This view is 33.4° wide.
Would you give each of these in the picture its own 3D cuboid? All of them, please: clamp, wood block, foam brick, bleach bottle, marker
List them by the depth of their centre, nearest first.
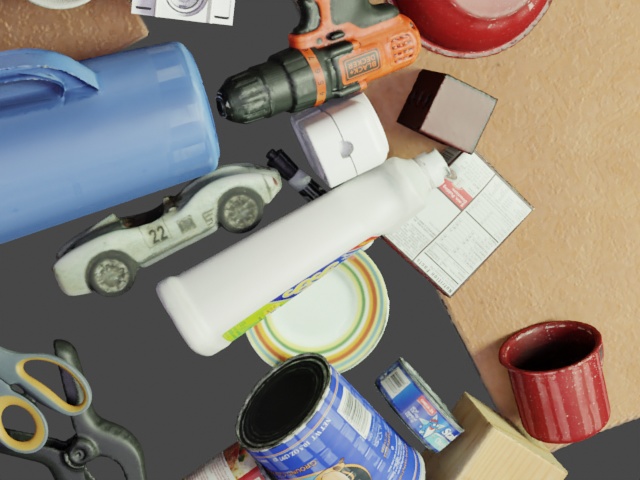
[{"bbox_3d":[-0.006,0.001,0.867,0.251,0.102,0.068,-32,81,-1],"label":"bleach bottle"},{"bbox_3d":[0.105,-0.109,0.895,0.051,0.078,0.053,23,96,-14],"label":"foam brick"},{"bbox_3d":[-0.001,-0.036,0.924,0.121,0.020,0.020,42,93,-16],"label":"marker"},{"bbox_3d":[-0.220,0.183,0.928,0.120,0.039,0.171,-34,100,6],"label":"clamp"},{"bbox_3d":[0.121,0.259,0.979,0.090,0.090,0.206,33,96,-15],"label":"wood block"}]

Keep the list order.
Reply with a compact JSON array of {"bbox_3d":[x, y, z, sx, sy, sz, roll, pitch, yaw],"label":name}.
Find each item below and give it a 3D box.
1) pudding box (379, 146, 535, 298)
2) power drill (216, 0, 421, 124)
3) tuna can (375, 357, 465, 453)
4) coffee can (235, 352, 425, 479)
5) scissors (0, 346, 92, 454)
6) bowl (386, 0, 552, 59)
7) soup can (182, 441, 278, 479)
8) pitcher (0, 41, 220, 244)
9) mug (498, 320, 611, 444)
[{"bbox_3d":[0.118,-0.019,0.940,0.090,0.039,0.113,42,95,-17],"label":"pudding box"},{"bbox_3d":[-0.013,-0.196,0.834,0.184,0.057,0.187,-24,121,-23],"label":"power drill"},{"bbox_3d":[0.088,0.147,0.949,0.034,0.086,0.086,-42,107,2],"label":"tuna can"},{"bbox_3d":[0.010,0.180,0.923,0.103,0.103,0.140,-42,116,1],"label":"coffee can"},{"bbox_3d":[-0.289,0.106,0.890,0.201,0.016,0.096,26,93,-3],"label":"scissors"},{"bbox_3d":[0.133,-0.230,0.883,0.162,0.055,0.162,-2,104,-10],"label":"bowl"},{"bbox_3d":[-0.087,0.229,0.946,0.102,0.068,0.068,-34,107,0],"label":"soup can"},{"bbox_3d":[-0.206,-0.079,0.816,0.242,0.149,0.145,-17,102,-9],"label":"pitcher"},{"bbox_3d":[0.224,0.125,0.974,0.117,0.093,0.081,-35,117,-38],"label":"mug"}]
